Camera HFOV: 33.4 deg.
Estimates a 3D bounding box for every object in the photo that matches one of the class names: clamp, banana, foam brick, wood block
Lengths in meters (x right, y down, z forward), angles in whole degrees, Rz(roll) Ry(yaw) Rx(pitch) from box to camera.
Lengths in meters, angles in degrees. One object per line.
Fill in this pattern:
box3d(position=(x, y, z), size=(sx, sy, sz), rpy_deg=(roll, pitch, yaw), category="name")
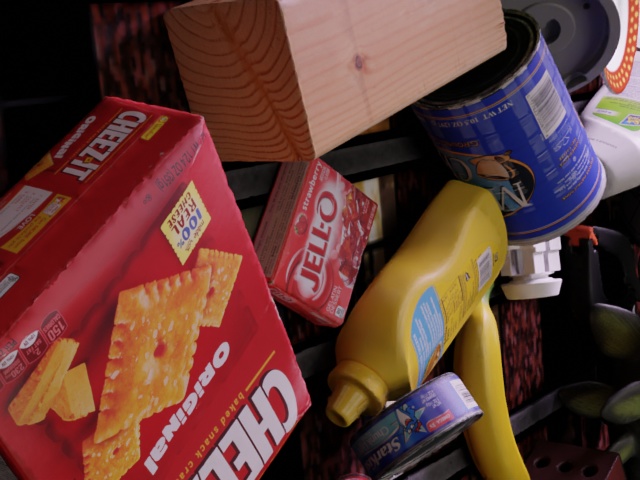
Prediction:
box3d(position=(0.268, 0.065, 0.982), size=(0.209, 0.036, 0.164), rpy_deg=(46, 62, -41), category="clamp")
box3d(position=(0.136, 0.133, 0.835), size=(0.069, 0.037, 0.198), rpy_deg=(-25, 112, -42), category="banana")
box3d(position=(0.213, 0.208, 0.899), size=(0.052, 0.078, 0.051), rpy_deg=(-48, 125, -38), category="foam brick")
box3d(position=(0.019, -0.126, 0.644), size=(0.205, 0.090, 0.091), rpy_deg=(-33, 118, -43), category="wood block")

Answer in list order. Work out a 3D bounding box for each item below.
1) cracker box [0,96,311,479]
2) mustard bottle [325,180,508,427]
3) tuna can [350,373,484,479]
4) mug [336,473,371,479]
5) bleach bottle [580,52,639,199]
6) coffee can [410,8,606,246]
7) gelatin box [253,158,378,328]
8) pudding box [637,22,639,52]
box3d(position=(-0.092, 0.066, 0.513), size=(0.164, 0.072, 0.213), rpy_deg=(-52, 142, -32), category="cracker box")
box3d(position=(0.062, 0.052, 0.726), size=(0.191, 0.058, 0.096), rpy_deg=(-50, 148, -33), category="mustard bottle")
box3d(position=(0.062, 0.123, 0.697), size=(0.085, 0.086, 0.034), rpy_deg=(-14, 65, -47), category="tuna can")
box3d(position=(0.041, 0.215, 0.698), size=(0.117, 0.082, 0.093), rpy_deg=(-47, 126, -36), category="mug")
box3d(position=(0.273, -0.105, 0.944), size=(0.250, 0.103, 0.068), rpy_deg=(-38, 128, -34), category="bleach bottle")
box3d(position=(0.134, -0.079, 0.769), size=(0.140, 0.103, 0.102), rpy_deg=(55, 54, -35), category="coffee can")
box3d(position=(-0.004, 0.001, 0.671), size=(0.073, 0.030, 0.089), rpy_deg=(35, 67, -44), category="gelatin box")
box3d(position=(0.250, -0.216, 0.941), size=(0.113, 0.039, 0.090), rpy_deg=(2, 95, -46), category="pudding box")
